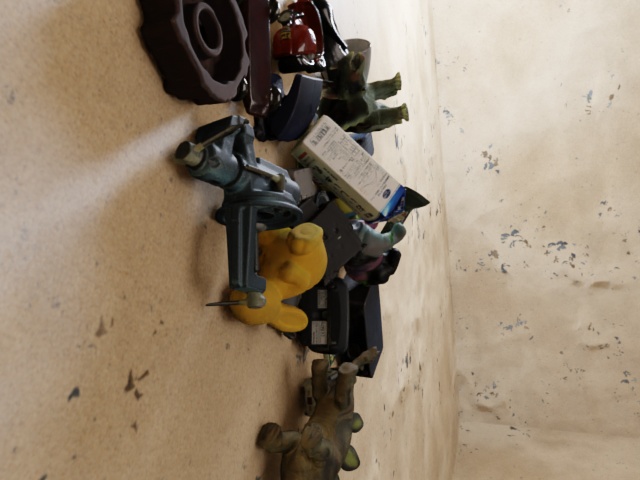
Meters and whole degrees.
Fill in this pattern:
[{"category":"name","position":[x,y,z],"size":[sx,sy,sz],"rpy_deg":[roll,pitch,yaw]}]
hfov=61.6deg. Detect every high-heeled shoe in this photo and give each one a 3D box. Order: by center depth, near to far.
[{"category":"high-heeled shoe","position":[0.005,-0.408,1.119],"size":[0.145,0.086,0.248],"rpy_deg":[50,-5,4]}]

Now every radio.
[{"category":"radio","position":[0.091,0.190,1.212],"size":[0.131,0.073,0.229],"rpy_deg":[-57,144,-55]}]

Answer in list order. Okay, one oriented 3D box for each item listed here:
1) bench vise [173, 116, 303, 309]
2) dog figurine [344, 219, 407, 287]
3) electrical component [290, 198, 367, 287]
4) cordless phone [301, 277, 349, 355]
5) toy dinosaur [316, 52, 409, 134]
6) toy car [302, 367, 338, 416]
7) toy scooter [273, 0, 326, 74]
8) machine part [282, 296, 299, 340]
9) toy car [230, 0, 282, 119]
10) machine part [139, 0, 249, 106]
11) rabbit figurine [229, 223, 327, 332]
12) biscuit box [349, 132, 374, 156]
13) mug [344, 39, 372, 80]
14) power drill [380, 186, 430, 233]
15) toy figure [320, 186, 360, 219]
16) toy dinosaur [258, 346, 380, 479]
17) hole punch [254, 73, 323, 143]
[{"category":"bench vise","position":[-0.099,-0.033,0.706],"size":[0.223,0.129,0.240],"rpy_deg":[32,53,-65]},{"category":"dog figurine","position":[0.056,0.029,1.058],"size":[0.219,0.109,0.191],"rpy_deg":[-19,130,-39]},{"category":"electrical component","position":[-0.002,-0.003,0.925],"size":[0.115,0.058,0.134],"rpy_deg":[-44,100,-19]},{"category":"cordless phone","position":[0.012,0.146,1.063],"size":[0.184,0.089,0.146],"rpy_deg":[65,26,-85]},{"category":"toy dinosaur","position":[0.090,-0.290,1.194],"size":[0.405,0.192,0.131],"rpy_deg":[-17,98,-85]},{"category":"toy car","position":[0.017,0.303,1.081],"size":[0.201,0.056,0.073],"rpy_deg":[11,73,-70]},{"category":"toy scooter","position":[-0.036,-0.365,0.954],"size":[0.184,0.075,0.135],"rpy_deg":[-46,131,-66]},{"category":"machine part","position":[-0.051,0.098,0.940],"size":[0.084,0.039,0.139],"rpy_deg":[45,49,-50]},{"category":"toy car","position":[-0.103,-0.282,0.800],"size":[0.089,0.053,0.202],"rpy_deg":[-2,91,-55]},{"category":"machine part","position":[-0.152,-0.258,0.667],"size":[0.179,0.056,0.179],"rpy_deg":[-3,90,-69]},{"category":"rabbit figurine","position":[-0.074,0.067,0.815],"size":[0.173,0.122,0.162],"rpy_deg":[-48,144,-42]},{"category":"biscuit box","position":[0.077,-0.196,1.251],"size":[0.203,0.059,0.062],"rpy_deg":[-57,138,-58]},{"category":"mug","position":[0.082,-0.415,1.274],"size":[0.110,0.081,0.107],"rpy_deg":[-77,167,-48]},{"category":"power drill","position":[0.176,-0.021,1.277],"size":[0.207,0.086,0.232],"rpy_deg":[-63,-176,-1]},{"category":"toy figure","position":[0.049,-0.076,1.151],"size":[0.089,0.082,0.179],"rpy_deg":[-58,144,-60]},{"category":"toy dinosaur","position":[-0.011,0.364,0.891],"size":[0.471,0.105,0.198],"rpy_deg":[-49,131,-36]},{"category":"hole punch","position":[-0.050,-0.221,0.893],"size":[0.142,0.092,0.115],"rpy_deg":[-37,126,-69]}]
